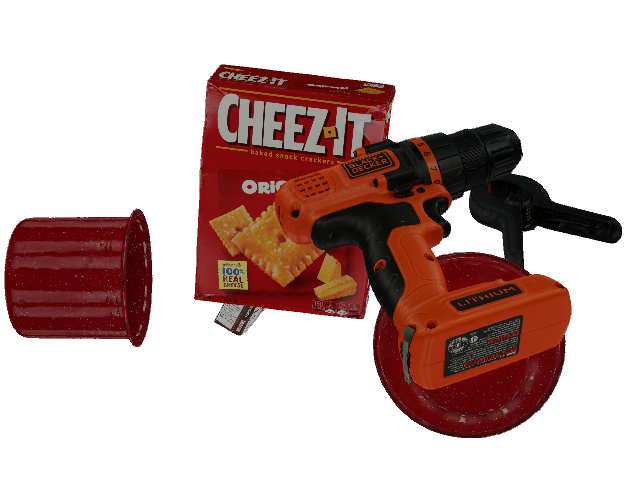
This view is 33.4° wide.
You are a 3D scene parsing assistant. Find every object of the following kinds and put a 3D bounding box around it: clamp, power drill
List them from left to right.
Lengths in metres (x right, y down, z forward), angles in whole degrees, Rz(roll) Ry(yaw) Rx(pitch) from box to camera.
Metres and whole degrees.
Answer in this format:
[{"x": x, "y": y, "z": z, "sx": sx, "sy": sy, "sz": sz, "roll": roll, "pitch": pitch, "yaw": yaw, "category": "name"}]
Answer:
[{"x": 0.083, "y": 0.000, "z": 0.697, "sx": 0.184, "sy": 0.057, "sz": 0.188, "roll": -19, "pitch": 43, "yaw": -13, "category": "power drill"}, {"x": 0.208, "y": -0.027, "z": 1.038, "sx": 0.120, "sy": 0.039, "sz": 0.171, "roll": -8, "pitch": 34, "yaw": -13, "category": "clamp"}]

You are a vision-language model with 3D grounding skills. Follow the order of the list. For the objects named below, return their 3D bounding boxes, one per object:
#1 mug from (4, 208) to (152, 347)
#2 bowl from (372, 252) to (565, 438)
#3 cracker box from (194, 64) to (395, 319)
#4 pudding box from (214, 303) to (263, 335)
[{"x": -0.162, "y": 0.025, "z": 0.732, "sx": 0.081, "sy": 0.093, "sz": 0.117, "roll": 0, "pitch": -1, "yaw": 2, "category": "mug"}, {"x": 0.123, "y": 0.093, "z": 0.878, "sx": 0.162, "sy": 0.162, "sz": 0.055, "roll": 0, "pitch": 7, "yaw": 6, "category": "bowl"}, {"x": -0.026, "y": -0.041, "z": 0.978, "sx": 0.164, "sy": 0.214, "sz": 0.072, "roll": 7, "pitch": 22, "yaw": 4, "category": "cracker box"}, {"x": -0.072, "y": 0.050, "z": 1.256, "sx": 0.039, "sy": 0.090, "sz": 0.113, "roll": 31, "pitch": 29, "yaw": 5, "category": "pudding box"}]
